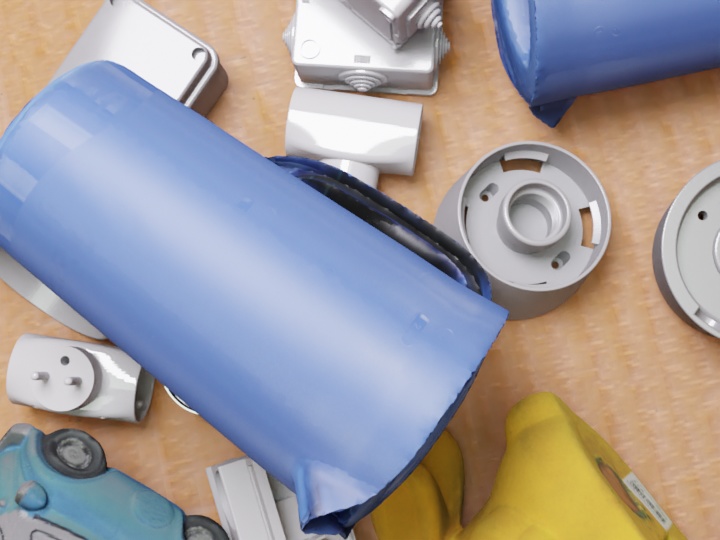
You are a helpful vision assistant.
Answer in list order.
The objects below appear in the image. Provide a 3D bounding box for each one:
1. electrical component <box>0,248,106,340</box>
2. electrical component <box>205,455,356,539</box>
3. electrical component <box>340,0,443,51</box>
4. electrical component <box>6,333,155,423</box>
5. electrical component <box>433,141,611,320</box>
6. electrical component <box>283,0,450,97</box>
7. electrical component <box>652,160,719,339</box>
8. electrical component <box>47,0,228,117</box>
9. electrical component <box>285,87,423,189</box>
[{"bbox_3d":[-0.175,-0.006,0.623,0.099,0.099,0.064,34,82,5],"label":"electrical component"},{"bbox_3d":[-0.038,0.162,0.616,0.063,0.079,0.121,-15,84,-20],"label":"electrical component"},{"bbox_3d":[0.014,-0.171,0.590,0.096,0.061,0.061,41,89,5],"label":"electrical component"},{"bbox_3d":[-0.166,0.063,0.624,0.077,0.079,0.043,8,85,4],"label":"electrical component"},{"bbox_3d":[0.096,-0.024,0.635,0.099,0.064,0.099,2,76,-6],"label":"electrical component"},{"bbox_3d":[0.005,-0.155,0.646,0.100,0.048,0.099,4,86,4],"label":"electrical component"},{"bbox_3d":[0.221,-0.009,0.616,0.108,0.060,0.108,0,86,3],"label":"electrical component"},{"bbox_3d":[-0.141,-0.099,0.646,0.078,0.057,0.113,34,88,5],"label":"electrical component"},{"bbox_3d":[-0.006,-0.065,0.642,0.077,0.043,0.079,9,86,4],"label":"electrical component"}]
